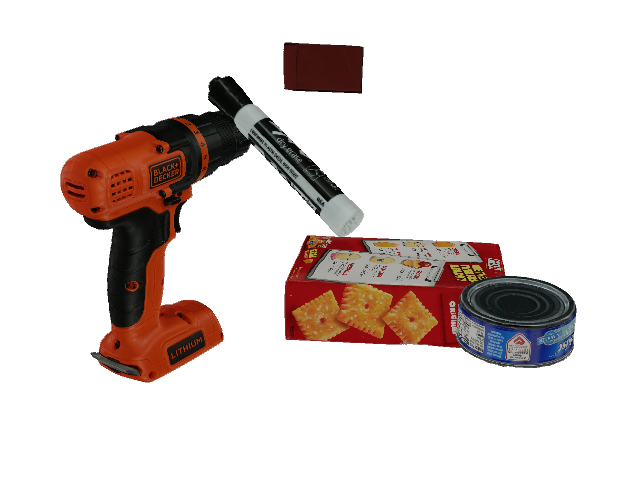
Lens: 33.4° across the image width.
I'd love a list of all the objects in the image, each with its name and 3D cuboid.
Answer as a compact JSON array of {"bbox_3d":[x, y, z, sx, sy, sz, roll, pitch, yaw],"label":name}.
[{"bbox_3d":[0.003,-0.188,1.164,0.078,0.051,0.053,0,11,-16],"label":"foam brick"},{"bbox_3d":[-0.115,0.000,0.819,0.057,0.188,0.184,15,26,35],"label":"power drill"},{"bbox_3d":[0.079,0.052,1.096,0.214,0.072,0.164,3,16,6],"label":"cracker box"},{"bbox_3d":[-0.022,-0.049,0.589,0.121,0.020,0.020,47,21,21],"label":"marker"},{"bbox_3d":[0.143,0.058,0.778,0.086,0.034,0.086,0,23,0],"label":"tuna can"}]
